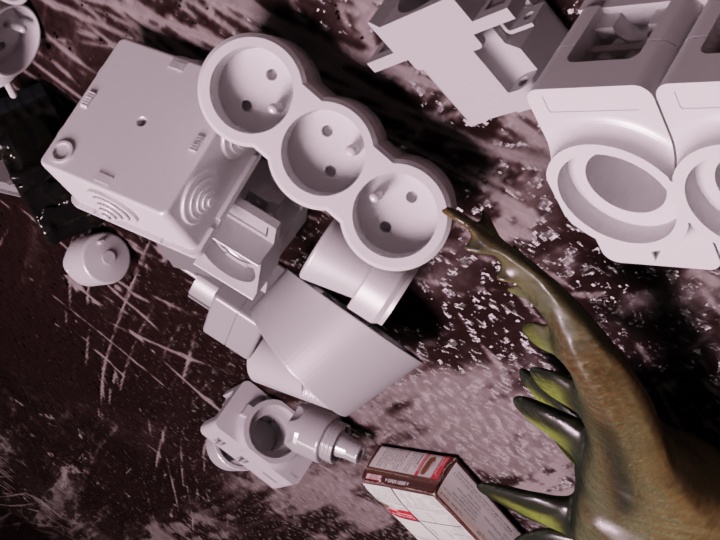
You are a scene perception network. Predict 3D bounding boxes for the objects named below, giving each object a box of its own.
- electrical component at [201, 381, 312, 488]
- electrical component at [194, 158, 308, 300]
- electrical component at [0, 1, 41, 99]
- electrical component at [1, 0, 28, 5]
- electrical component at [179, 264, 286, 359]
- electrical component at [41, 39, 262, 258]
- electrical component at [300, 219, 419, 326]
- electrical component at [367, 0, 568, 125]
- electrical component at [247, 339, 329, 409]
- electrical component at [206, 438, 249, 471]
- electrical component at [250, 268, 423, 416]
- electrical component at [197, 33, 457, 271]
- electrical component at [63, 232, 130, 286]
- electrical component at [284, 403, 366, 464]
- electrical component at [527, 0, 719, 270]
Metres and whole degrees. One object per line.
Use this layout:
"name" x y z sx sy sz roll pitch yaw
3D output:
"electrical component" -0.084 0.143 0.933 0.089 0.050 0.056 39 153 -10
"electrical component" -0.061 -0.026 0.618 0.042 0.063 0.081 31 153 6
"electrical component" -0.231 -0.135 0.651 0.077 0.043 0.079 22 150 22
"electrical component" -0.168 -0.162 0.536 0.040 0.046 0.040 26 152 15
"electrical component" -0.091 0.013 0.732 0.077 0.047 0.065 33 153 1
"electrical component" -0.106 -0.066 0.567 0.100 0.099 0.048 22 164 22
"electrical component" 0.000 0.000 0.614 0.055 0.045 0.045 33 153 1
"electrical component" 0.046 -0.093 0.416 0.064 0.042 0.081 43 153 -25
"electrical component" -0.036 0.072 0.772 0.081 0.043 0.043 16 148 32
"electrical component" -0.112 0.157 0.985 0.055 0.055 0.047 38 156 -7
"electrical component" -0.017 0.040 0.663 0.099 0.064 0.099 48 -176 -5
"electrical component" -0.012 -0.059 0.524 0.138 0.052 0.073 41 -167 0
"electrical component" -0.211 -0.007 0.841 0.078 0.040 0.040 -6 133 52
"electrical component" -0.026 0.135 0.864 0.062 0.043 0.043 22 150 21
"electrical component" 0.143 -0.044 0.365 0.150 0.061 0.089 6 142 43
